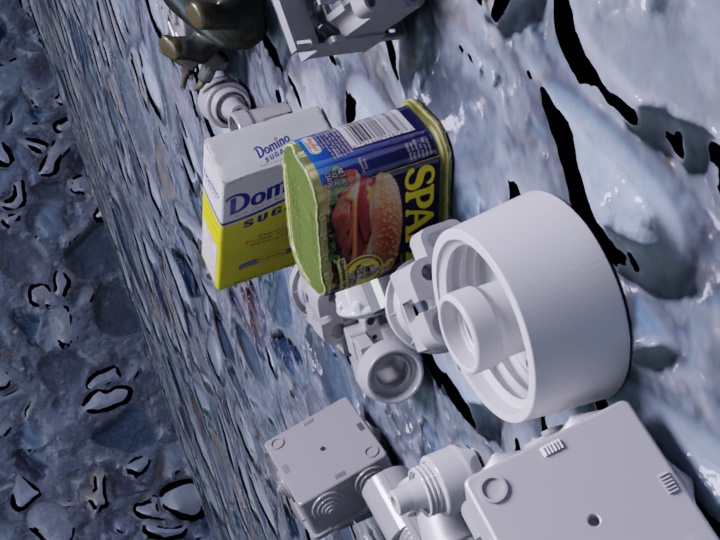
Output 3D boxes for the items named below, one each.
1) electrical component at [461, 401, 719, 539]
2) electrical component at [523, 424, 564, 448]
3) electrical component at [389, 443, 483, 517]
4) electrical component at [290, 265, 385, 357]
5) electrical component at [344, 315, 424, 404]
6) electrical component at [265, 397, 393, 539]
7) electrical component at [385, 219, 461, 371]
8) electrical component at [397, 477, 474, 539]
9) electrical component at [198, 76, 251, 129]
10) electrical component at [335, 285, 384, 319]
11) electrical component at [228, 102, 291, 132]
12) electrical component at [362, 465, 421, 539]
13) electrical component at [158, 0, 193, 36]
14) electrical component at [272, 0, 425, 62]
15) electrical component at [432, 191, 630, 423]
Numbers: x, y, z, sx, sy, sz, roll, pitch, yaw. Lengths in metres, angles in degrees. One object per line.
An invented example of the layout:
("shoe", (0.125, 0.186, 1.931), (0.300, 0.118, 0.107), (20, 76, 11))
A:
("electrical component", (0.101, 0.116, 0.472), (0.099, 0.100, 0.048), (61, 173, 29))
("electrical component", (0.109, 0.110, 0.541), (0.044, 0.044, 0.065), (114, 139, -66))
("electrical component", (0.050, 0.144, 0.716), (0.043, 0.062, 0.043), (161, 90, -73))
("electrical component", (-0.018, 0.017, 0.802), (0.057, 0.058, 0.078), (42, 147, 52))
("electrical component", (0.017, 0.065, 0.766), (0.055, 0.048, 0.066), (-131, 26, -66))
("electrical component", (-0.024, 0.165, 0.909), (0.099, 0.100, 0.048), (49, 165, 50))
("electrical component", (0.047, 0.017, 0.602), (0.078, 0.058, 0.057), (70, 160, 4))
("electrical component", (0.056, 0.169, 0.755), (0.045, 0.045, 0.055), (106, 141, -62))
("electrical component", (-0.117, -0.147, 0.958), (0.062, 0.043, 0.043), (41, 146, 56))
("electrical component", (0.000, 0.000, 0.739), (0.048, 0.048, 0.062), (22, 131, 68))
("electrical component", (-0.078, -0.113, 0.867), (0.040, 0.046, 0.040), (161, 90, -73))
("electrical component", (0.038, 0.198, 0.843), (0.043, 0.043, 0.081), (91, 154, -48))
("electrical component", (-0.135, -0.234, 0.892), (0.053, 0.059, 0.095), (125, 124, -69))
("electrical component", (-0.003, -0.144, 0.570), (0.064, 0.081, 0.042), (-21, 87, 51))
("electrical component", (0.073, 0.022, 0.520), (0.108, 0.060, 0.108), (161, 90, -73))
